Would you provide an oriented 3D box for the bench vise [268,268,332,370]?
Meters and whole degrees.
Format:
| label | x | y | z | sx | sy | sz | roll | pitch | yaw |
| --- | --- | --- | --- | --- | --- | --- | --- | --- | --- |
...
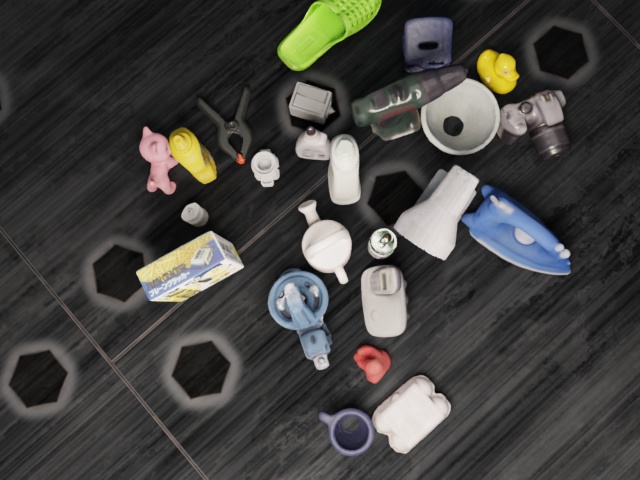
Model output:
| label | x | y | z | sx | sy | sz | roll | pitch | yaw |
| --- | --- | --- | --- | --- | --- | --- | --- | --- | --- |
| bench vise | -0.021 | 0.146 | 1.121 | 0.121 | 0.220 | 0.207 | -39 | 84 | -3 |

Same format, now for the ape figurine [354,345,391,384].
| label | x | y | z | sx | sy | sz | roll | pitch | yaw |
| --- | --- | --- | --- | --- | --- | --- | --- | --- | --- |
| ape figurine | 0.109 | 0.255 | 1.171 | 0.076 | 0.092 | 0.078 | -3 | 84 | 1 |

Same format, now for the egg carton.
| label | x | y | z | sx | sy | sz | roll | pitch | yaw |
| --- | --- | --- | --- | --- | --- | --- | --- | --- | --- |
| egg carton | 0.185 | 0.354 | 1.171 | 0.150 | 0.069 | 0.107 | -42 | 85 | -3 |

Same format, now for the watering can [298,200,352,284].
| label | x | y | z | sx | sy | sz | roll | pitch | yaw |
| --- | --- | --- | --- | --- | --- | --- | --- | --- | --- |
| watering can | 0.009 | 0.005 | 1.149 | 0.173 | 0.194 | 0.101 | 41 | 86 | 5 |

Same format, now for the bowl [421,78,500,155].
| label | x | y | z | sx | sy | sz | roll | pitch | yaw |
| --- | --- | --- | --- | --- | --- | --- | --- | --- | --- |
| bowl | 0.295 | -0.258 | 1.232 | 0.167 | 0.075 | 0.167 | 0 | 84 | 1 |

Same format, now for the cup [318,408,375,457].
| label | x | y | z | sx | sy | sz | roll | pitch | yaw |
| --- | --- | --- | --- | --- | --- | --- | --- | --- | --- |
| cup | 0.050 | 0.374 | 1.158 | 0.117 | 0.095 | 0.092 | 26 | 85 | 4 |

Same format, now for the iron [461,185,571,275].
| label | x | y | z | sx | sy | sz | roll | pitch | yaw |
| --- | --- | --- | --- | --- | --- | --- | --- | --- | --- |
| iron | 0.427 | -0.012 | 1.170 | 0.258 | 0.141 | 0.119 | 35 | 86 | 4 |

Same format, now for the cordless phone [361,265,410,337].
| label | x | y | z | sx | sy | sz | roll | pitch | yaw |
| --- | --- | --- | --- | --- | --- | --- | --- | --- | --- |
| cordless phone | 0.134 | 0.120 | 1.139 | 0.094 | 0.185 | 0.147 | -8 | 84 | 1 |

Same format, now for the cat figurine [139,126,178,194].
| label | x | y | z | sx | sy | sz | roll | pitch | yaw |
| --- | --- | --- | --- | --- | --- | --- | --- | --- | --- |
| cat figurine | -0.346 | -0.170 | 1.212 | 0.067 | 0.118 | 0.128 | 3 | 84 | 2 |

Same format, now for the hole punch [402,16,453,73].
| label | x | y | z | sx | sy | sz | roll | pitch | yaw |
| --- | --- | --- | --- | --- | --- | --- | --- | --- | --- |
| hole punch | 0.235 | -0.422 | 1.243 | 0.108 | 0.091 | 0.101 | -3 | 84 | 1 |

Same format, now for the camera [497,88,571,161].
| label | x | y | z | sx | sy | sz | roll | pitch | yaw |
| --- | --- | --- | --- | --- | --- | --- | --- | --- | --- |
| camera | 0.465 | -0.238 | 1.214 | 0.143 | 0.101 | 0.137 | -20 | 84 | -1 |

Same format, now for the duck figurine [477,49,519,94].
| label | x | y | z | sx | sy | sz | roll | pitch | yaw |
| --- | --- | --- | --- | --- | --- | --- | --- | --- | --- |
| duck figurine | 0.390 | -0.375 | 1.238 | 0.077 | 0.086 | 0.104 | -36 | 84 | -3 |

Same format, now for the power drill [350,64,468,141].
| label | x | y | z | sx | sy | sz | roll | pitch | yaw |
| --- | --- | --- | --- | --- | --- | --- | --- | --- | --- |
| power drill | 0.172 | -0.278 | 1.169 | 0.229 | 0.208 | 0.075 | -19 | 84 | -1 |

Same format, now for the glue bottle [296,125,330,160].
| label | x | y | z | sx | sy | sz | roll | pitch | yaw |
| --- | --- | --- | --- | --- | --- | --- | --- | --- | --- |
| glue bottle | -0.014 | -0.205 | 1.182 | 0.078 | 0.173 | 0.037 | 7 | 84 | 2 |

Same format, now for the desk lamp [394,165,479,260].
| label | x | y | z | sx | sy | sz | roll | pitch | yaw |
| --- | --- | --- | --- | --- | --- | --- | --- | --- | --- |
| desk lamp | 0.237 | -0.060 | 1.142 | 0.118 | 0.213 | 0.203 | 33 | 85 | 5 |
